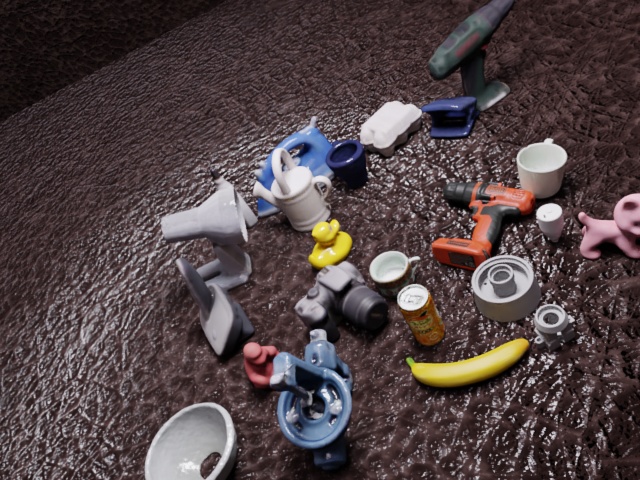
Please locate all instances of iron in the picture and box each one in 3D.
[{"bbox_3d":[-0.073,-0.177,1.379,0.258,0.142,0.118,-38,40,-8],"label":"iron"}]

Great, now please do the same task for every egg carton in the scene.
[{"bbox_3d":[0.170,-0.271,1.379,0.150,0.070,0.107,-45,42,-16],"label":"egg carton"}]

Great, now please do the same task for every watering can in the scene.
[{"bbox_3d":[-0.065,-0.114,1.267,0.172,0.195,0.100,-26,40,7],"label":"watering can"}]

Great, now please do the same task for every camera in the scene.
[{"bbox_3d":[0.044,0.115,1.036,0.143,0.101,0.136,-45,41,-15],"label":"camera"}]

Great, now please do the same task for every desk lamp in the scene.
[{"bbox_3d":[-0.227,0.005,1.231,0.203,0.214,0.117,-25,40,8],"label":"desk lamp"}]

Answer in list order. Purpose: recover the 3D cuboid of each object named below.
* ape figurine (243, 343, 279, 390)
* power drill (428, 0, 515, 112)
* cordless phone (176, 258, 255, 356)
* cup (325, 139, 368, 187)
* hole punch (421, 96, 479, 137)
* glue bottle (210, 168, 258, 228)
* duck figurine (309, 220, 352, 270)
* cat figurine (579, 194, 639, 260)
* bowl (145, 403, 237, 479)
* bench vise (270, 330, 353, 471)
[{"bbox_3d":[-0.108,0.220,1.031,0.075,0.092,0.078,16,58,41],"label":"ape figurine"},{"bbox_3d":[0.359,-0.407,1.291,0.229,0.209,0.075,-35,40,-5],"label":"power drill"},{"bbox_3d":[-0.222,0.127,1.125,0.094,0.186,0.147,-39,40,-9],"label":"cordless phone"},{"bbox_3d":[0.066,-0.176,1.326,0.091,0.095,0.117,-32,40,0],"label":"cup"},{"bbox_3d":[0.297,-0.297,1.309,0.108,0.091,0.101,6,52,36],"label":"hole punch"},{"bbox_3d":[-0.214,-0.105,1.368,0.037,0.174,0.077,-45,42,-16],"label":"glue bottle"},{"bbox_3d":[0.011,0.004,1.183,0.105,0.086,0.077,-45,42,-16],"label":"duck figurine"},{"bbox_3d":[0.474,-0.030,0.902,0.127,0.118,0.067,-4,47,29],"label":"cat figurine"},{"bbox_3d":[-0.201,0.364,0.955,0.167,0.075,0.167,-17,42,16],"label":"bowl"},{"bbox_3d":[-0.026,0.219,0.879,0.121,0.220,0.207,-28,40,4],"label":"bench vise"}]
